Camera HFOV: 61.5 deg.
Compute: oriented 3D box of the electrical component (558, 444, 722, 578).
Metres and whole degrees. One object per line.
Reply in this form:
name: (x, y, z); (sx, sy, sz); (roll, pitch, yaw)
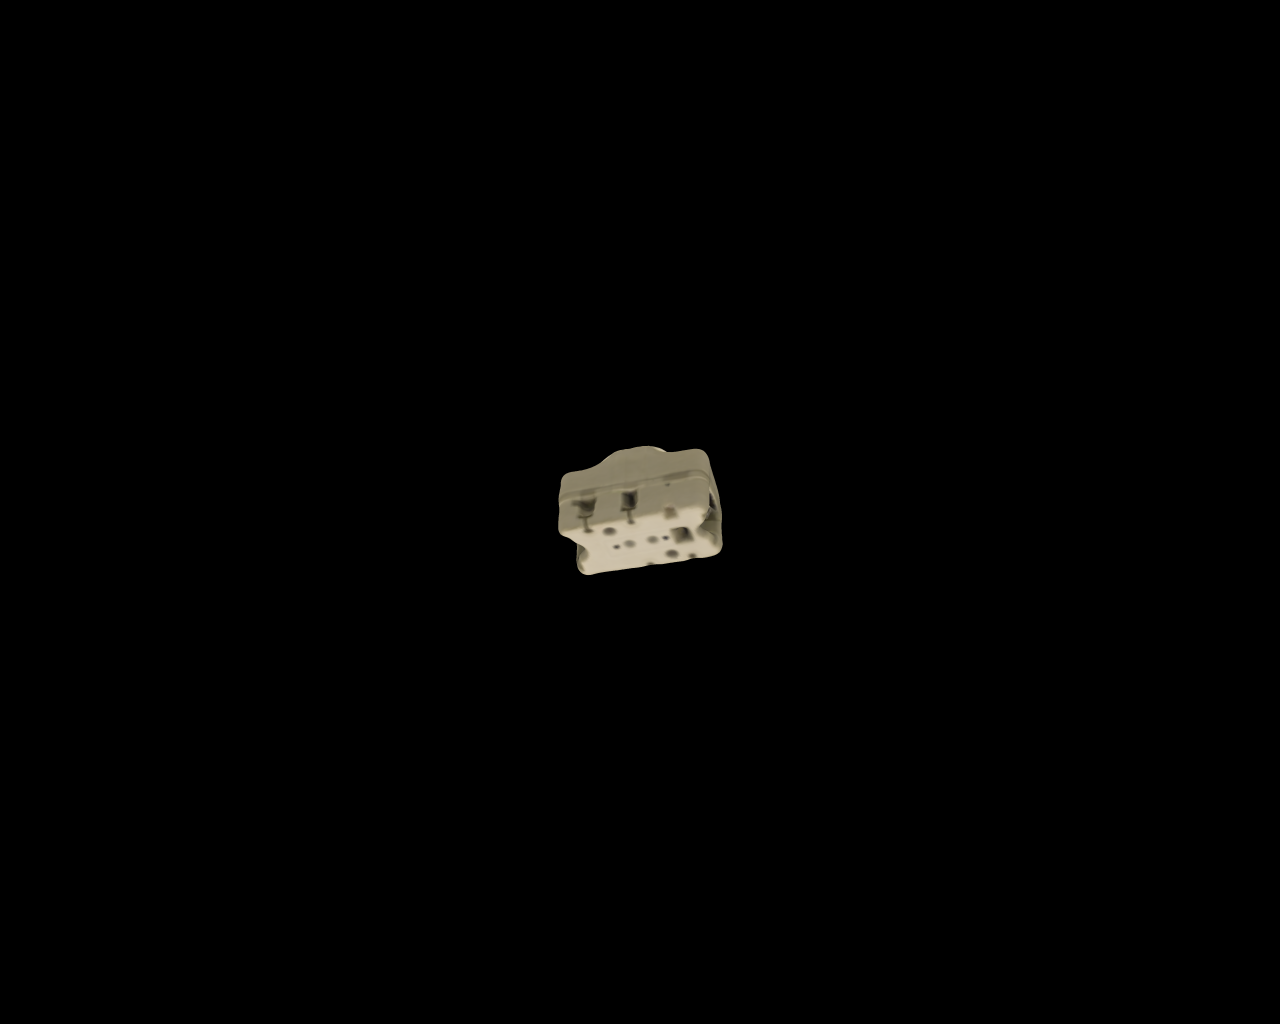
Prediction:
electrical component: (0.001, -0.003, 0.650); (0.089, 0.056, 0.050); (-10, -43, 11)
